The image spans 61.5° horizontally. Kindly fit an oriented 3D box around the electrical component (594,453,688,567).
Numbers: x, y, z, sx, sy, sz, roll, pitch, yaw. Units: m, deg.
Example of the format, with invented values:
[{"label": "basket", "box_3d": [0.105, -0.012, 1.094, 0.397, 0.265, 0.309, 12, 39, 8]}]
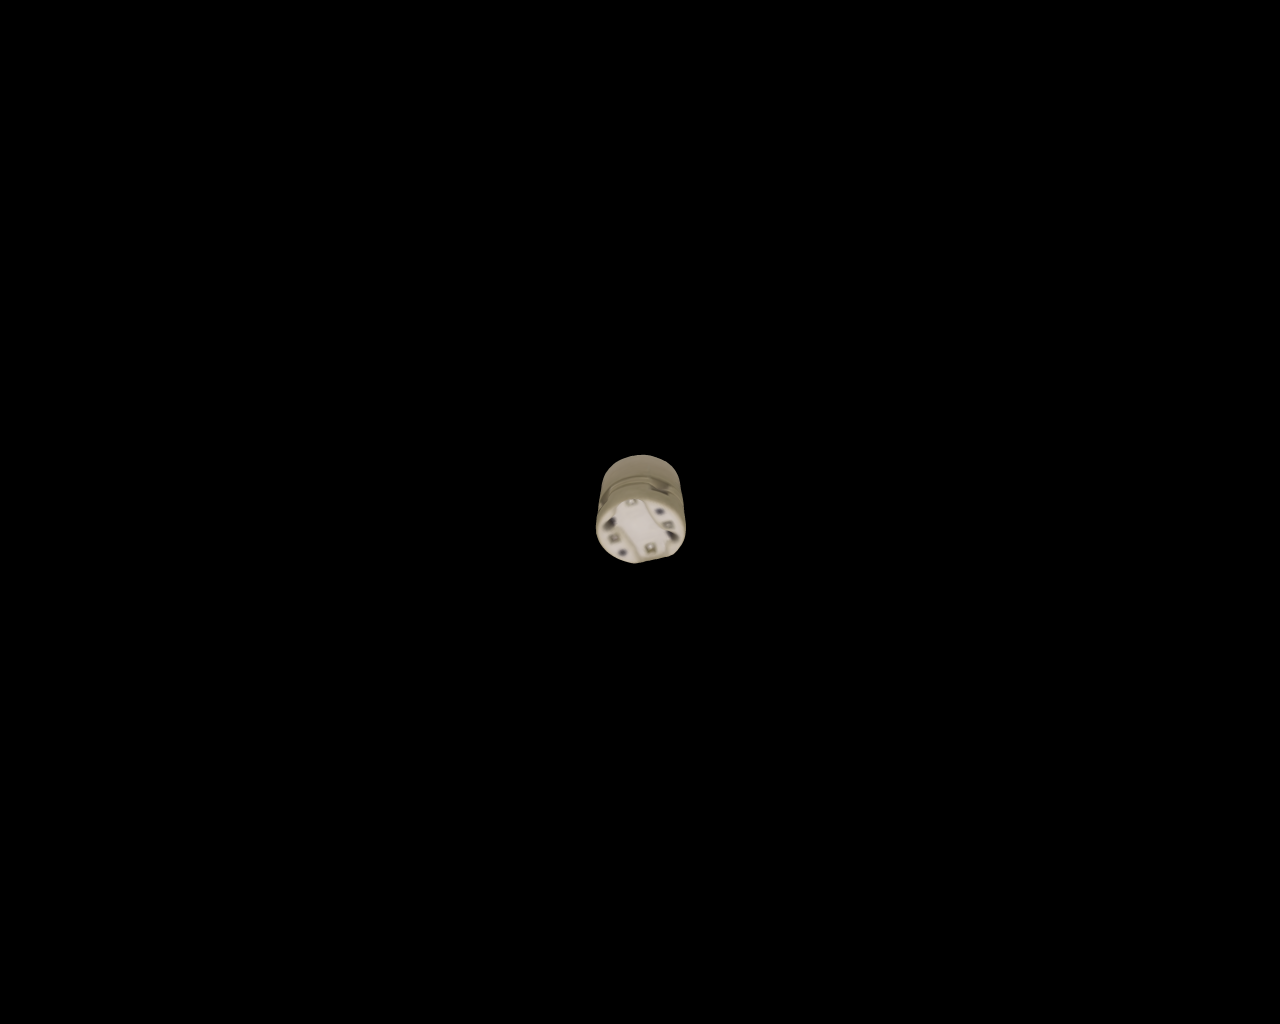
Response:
[{"label": "electrical component", "box_3d": [0.001, -0.003, 0.650, 0.055, 0.055, 0.047, 0, 40, 0]}]
